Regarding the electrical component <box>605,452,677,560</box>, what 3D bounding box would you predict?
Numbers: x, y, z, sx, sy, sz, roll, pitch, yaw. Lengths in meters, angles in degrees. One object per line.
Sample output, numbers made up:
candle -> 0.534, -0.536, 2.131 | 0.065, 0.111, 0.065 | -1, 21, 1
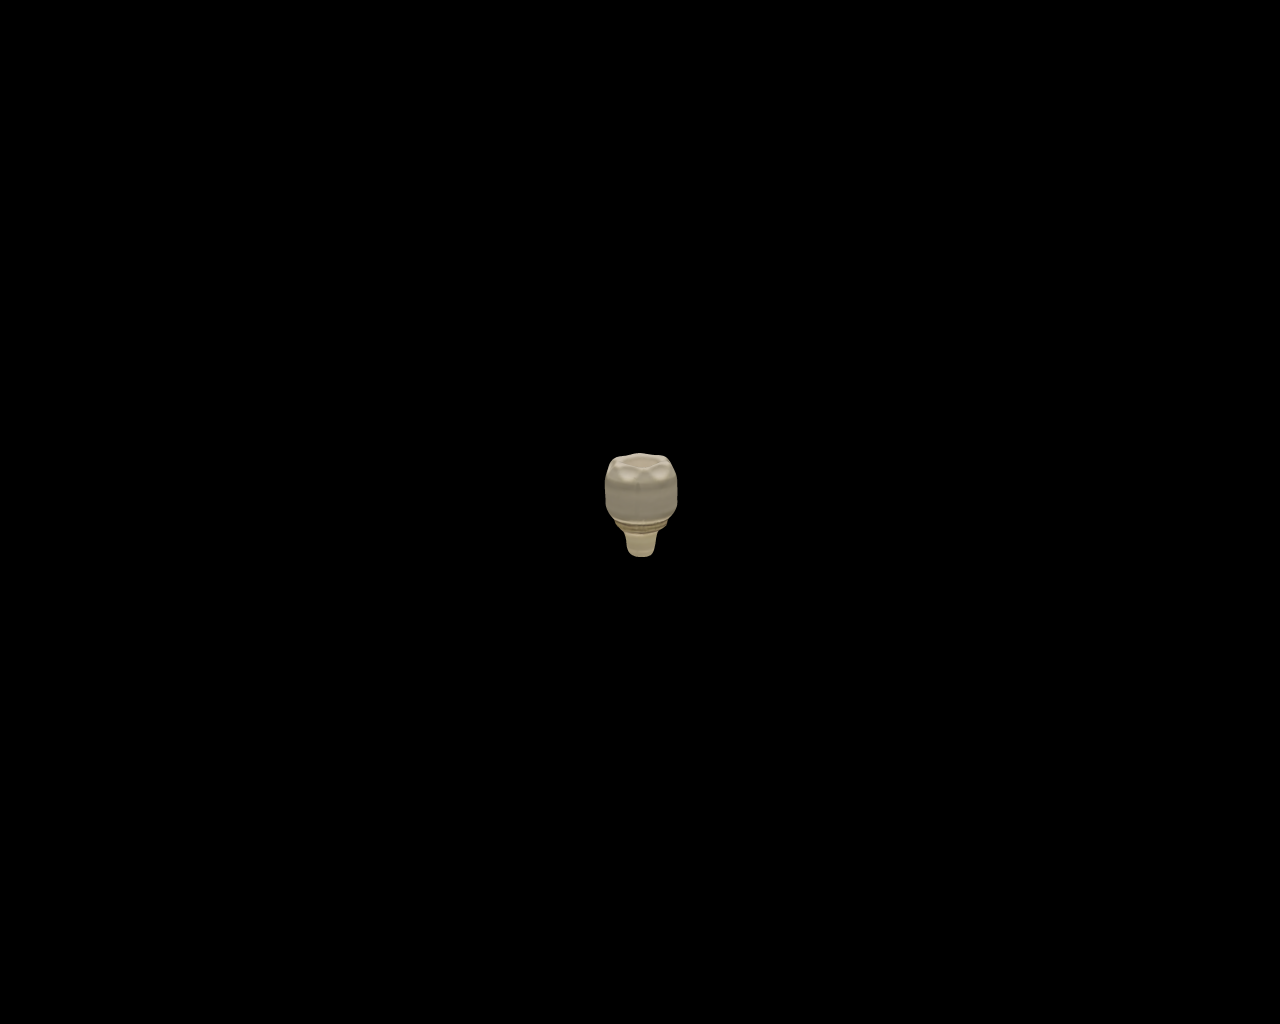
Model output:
electrical component -> 0.001, -0.003, 0.650 | 0.043, 0.062, 0.043 | 0, 17, 0
